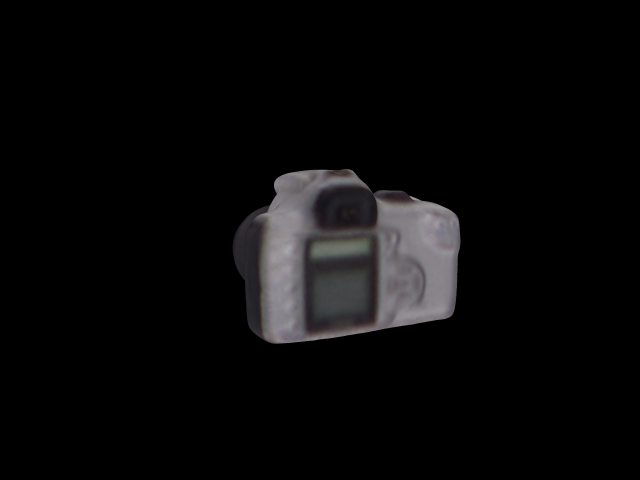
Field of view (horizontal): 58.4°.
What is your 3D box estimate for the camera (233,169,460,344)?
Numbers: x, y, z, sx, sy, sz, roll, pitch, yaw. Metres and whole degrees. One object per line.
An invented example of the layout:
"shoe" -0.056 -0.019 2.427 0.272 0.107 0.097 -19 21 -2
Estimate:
"camera" 0.004 0.001 0.400 0.143 0.101 0.136 -4 8 -27
